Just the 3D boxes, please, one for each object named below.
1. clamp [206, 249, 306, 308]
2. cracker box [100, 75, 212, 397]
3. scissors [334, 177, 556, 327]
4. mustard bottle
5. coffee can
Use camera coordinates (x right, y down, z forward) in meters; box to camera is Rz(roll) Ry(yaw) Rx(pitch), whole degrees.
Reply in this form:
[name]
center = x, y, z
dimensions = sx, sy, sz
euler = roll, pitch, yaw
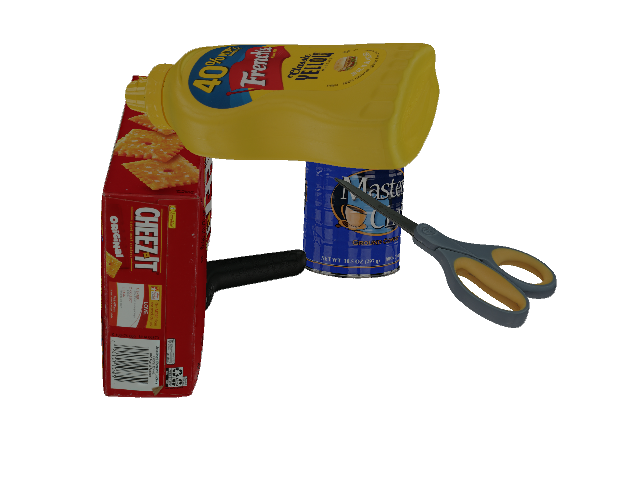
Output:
[clamp]
center = -0.136, 0.028, 1.009
dimensions = 0.165, 0.036, 0.209
euler = 25, 37, 29
[cracker box]
center = -0.118, -0.010, 0.803
dimensions = 0.072, 0.164, 0.213
euler = 3, 29, -5
[scissors]
center = 0.101, -0.001, 0.824
dimensions = 0.096, 0.016, 0.202
euler = -10, 39, -32
[mustard bottle]
center = -0.031, -0.085, 0.644
dimensions = 0.192, 0.058, 0.096
euler = 4, 40, 21
[coffee can]
center = 0.034, -0.042, 1.090
dimensions = 0.103, 0.140, 0.103
euler = 2, 13, -1
